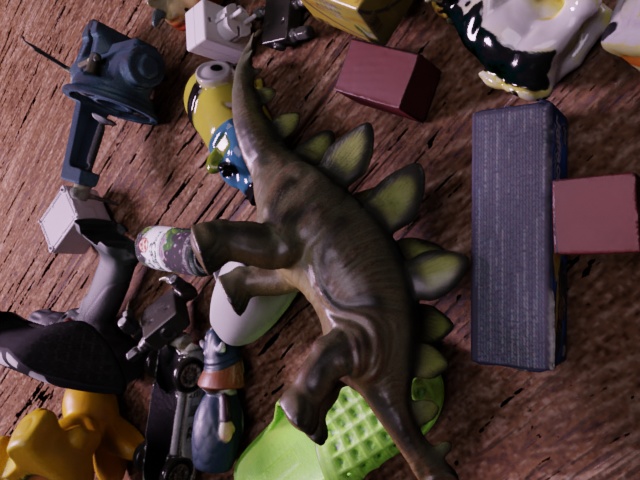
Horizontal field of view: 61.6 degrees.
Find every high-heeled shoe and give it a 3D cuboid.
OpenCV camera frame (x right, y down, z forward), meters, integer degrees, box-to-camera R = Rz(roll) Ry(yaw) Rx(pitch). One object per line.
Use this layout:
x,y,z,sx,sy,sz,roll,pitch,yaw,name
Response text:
-0.345,0.156,0.683,0.249,0.086,0.145,30,136,14,high-heeled shoe

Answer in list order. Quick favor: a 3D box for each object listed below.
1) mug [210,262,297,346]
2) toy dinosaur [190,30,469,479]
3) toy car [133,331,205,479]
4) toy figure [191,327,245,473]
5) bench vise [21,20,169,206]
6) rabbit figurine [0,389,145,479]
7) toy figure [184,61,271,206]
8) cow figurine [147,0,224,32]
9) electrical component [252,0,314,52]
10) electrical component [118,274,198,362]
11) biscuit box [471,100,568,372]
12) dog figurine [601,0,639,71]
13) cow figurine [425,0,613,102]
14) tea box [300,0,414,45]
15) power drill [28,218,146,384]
-0.082,0.053,0.575,0.110,0.081,0.107,40,116,25,mug
-0.001,-0.001,0.469,0.198,0.105,0.471,-28,72,-10,toy dinosaur
-0.176,0.209,0.642,0.074,0.056,0.201,6,89,41,toy car
-0.113,0.175,0.600,0.064,0.057,0.154,1,83,28,toy figure
-0.297,-0.171,0.712,0.224,0.128,0.240,13,86,32,bench vise
-0.301,0.245,0.678,0.162,0.173,0.122,33,112,-15,rabbit figurine
-0.095,-0.118,0.595,0.089,0.082,0.180,-35,71,25,toy figure
-0.186,-0.332,0.669,0.195,0.085,0.127,39,109,33,cow figurine
-0.042,-0.244,0.600,0.094,0.021,0.063,8,92,40,electrical component
-0.195,0.087,0.642,0.102,0.045,0.078,-36,29,5,electrical component
0.159,-0.004,0.425,0.063,0.059,0.202,0,87,34,biscuit box
0.310,-0.118,0.312,0.219,0.191,0.108,25,100,-2,dog figurine
0.144,-0.189,0.447,0.167,0.068,0.098,47,117,28,cow figurine
0.058,-0.278,0.492,0.098,0.068,0.169,34,96,31,tea box
-0.316,0.078,0.732,0.232,0.086,0.207,26,97,31,power drill
